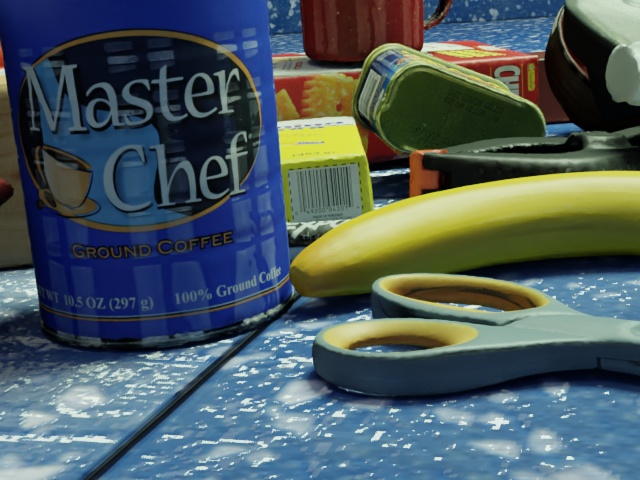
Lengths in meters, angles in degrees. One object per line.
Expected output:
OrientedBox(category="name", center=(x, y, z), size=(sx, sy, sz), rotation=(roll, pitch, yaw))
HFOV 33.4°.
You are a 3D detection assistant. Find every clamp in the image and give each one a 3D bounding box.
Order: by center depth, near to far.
OrientedBox(category="clamp", center=(0.144, -0.039, 0.557), size=(0.210, 0.036, 0.164), rotation=(-3, 12, -8))

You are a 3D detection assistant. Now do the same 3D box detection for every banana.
OrientedBox(category="banana", center=(0.085, -0.005, 0.432), size=(0.198, 0.037, 0.069), rotation=(-5, 13, 0))

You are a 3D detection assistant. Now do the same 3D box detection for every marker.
OrientedBox(category="marker", center=(-0.003, 0.001, 0.478), size=(0.121, 0.020, 0.020), rotation=(-2, 14, 8))

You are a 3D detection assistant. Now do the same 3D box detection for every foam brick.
OrientedBox(category="foam brick", center=(0.192, -0.126, 0.867), size=(0.053, 0.051, 0.078), rotation=(-5, 13, 4))

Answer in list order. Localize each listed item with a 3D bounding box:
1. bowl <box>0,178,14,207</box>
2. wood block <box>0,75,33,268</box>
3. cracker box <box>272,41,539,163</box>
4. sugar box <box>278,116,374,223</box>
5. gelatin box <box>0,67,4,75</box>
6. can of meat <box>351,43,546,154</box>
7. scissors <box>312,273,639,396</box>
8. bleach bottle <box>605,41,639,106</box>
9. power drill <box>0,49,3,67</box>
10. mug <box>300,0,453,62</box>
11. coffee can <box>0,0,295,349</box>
OrientedBox(category="bowl", center=(-0.197, 0.014, 0.410), size=(0.162, 0.055, 0.162), rotation=(-4, 14, 1))
OrientedBox(category="wood block", center=(-0.191, -0.036, 0.543), size=(0.206, 0.090, 0.091), rotation=(-6, 13, -3))
OrientedBox(category="cracker box", center=(0.030, -0.098, 0.766), size=(0.213, 0.072, 0.164), rotation=(-5, 15, -5))
OrientedBox(category="sugar box", center=(-0.022, -0.037, 0.585), size=(0.093, 0.048, 0.176), rotation=(-5, 15, 0))
OrientedBox(category="gelatin box", center=(-0.185, -0.056, 0.624), size=(0.073, 0.089, 0.030), rotation=(-1, 34, 13))
OrientedBox(category="can of meat", center=(0.075, -0.074, 0.635), size=(0.102, 0.057, 0.084), rotation=(18, 13, -11))
OrientedBox(category="scissors", center=(0.079, 0.036, 0.313), size=(0.096, 0.016, 0.202), rotation=(-18, 19, -38))
OrientedBox(category="bleach bottle", center=(0.266, -0.080, 0.538), size=(0.250, 0.068, 0.103), rotation=(-2, 27, -16))
OrientedBox(category="power drill", center=(-0.182, -0.141, 0.701), size=(0.057, 0.184, 0.187), rotation=(-14, 28, 24))
OrientedBox(category="mug", center=(0.038, -0.165, 0.714), size=(0.117, 0.081, 0.093), rotation=(-11, 17, -25))
OrientedBox(category="coffee can", center=(-0.066, -0.041, 0.412), size=(0.103, 0.140, 0.103), rotation=(-5, 14, 1))
